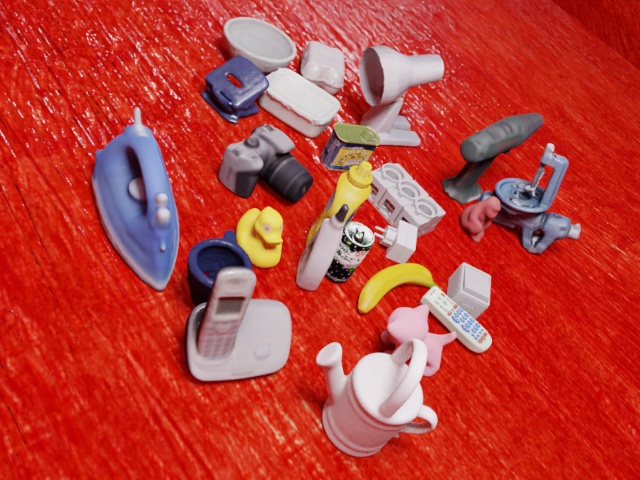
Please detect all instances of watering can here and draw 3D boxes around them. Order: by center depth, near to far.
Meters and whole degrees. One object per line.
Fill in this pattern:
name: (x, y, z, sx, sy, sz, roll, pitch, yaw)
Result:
watering can: (0.075, 0.197, 0.745, 0.173, 0.194, 0.101, 13, 45, -17)

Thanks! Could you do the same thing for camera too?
camera: (-0.085, -0.132, 1.032, 0.136, 0.100, 0.143, 41, 44, 12)

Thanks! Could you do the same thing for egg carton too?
egg carton: (0.005, -0.411, 1.365, 0.107, 0.069, 0.150, 15, 45, -16)

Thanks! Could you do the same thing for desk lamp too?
desk lamp: (0.167, -0.322, 1.264, 0.204, 0.213, 0.117, -3, 52, -31)

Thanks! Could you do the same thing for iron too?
iron: (-0.255, -0.067, 0.849, 0.119, 0.141, 0.258, -6, 54, -33)

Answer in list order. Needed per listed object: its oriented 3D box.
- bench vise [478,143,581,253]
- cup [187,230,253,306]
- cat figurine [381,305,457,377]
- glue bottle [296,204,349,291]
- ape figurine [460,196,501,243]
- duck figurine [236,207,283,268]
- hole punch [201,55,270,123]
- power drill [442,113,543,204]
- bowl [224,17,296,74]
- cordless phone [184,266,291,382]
bench vise: (0.472, -0.093, 1.214, 0.207, 0.219, 0.121, 23, 43, -8)
cup: (-0.151, 0.049, 0.831, 0.092, 0.095, 0.117, 19, 44, -12)
cat figurine: (0.149, 0.147, 0.888, 0.128, 0.117, 0.067, 16, 44, -15)
glue bottle: (0.008, 0.003, 0.904, 0.037, 0.173, 0.078, 17, 44, -13)
ape figurine: (0.342, -0.053, 1.200, 0.078, 0.092, 0.076, -8, 55, -34)
duck figurine: (-0.091, -0.018, 0.934, 0.078, 0.086, 0.104, -5, 53, -32)
hole punch: (-0.170, -0.306, 1.155, 0.108, 0.091, 0.101, 44, 44, 14)
power drill: (0.365, -0.181, 1.247, 0.230, 0.208, 0.075, -21, 62, -40)
bowl: (-0.142, -0.426, 1.294, 0.168, 0.074, 0.167, 15, 45, -16)
cordless phone: (-0.094, 0.102, 0.747, 0.148, 0.185, 0.094, -2, 51, -30)
